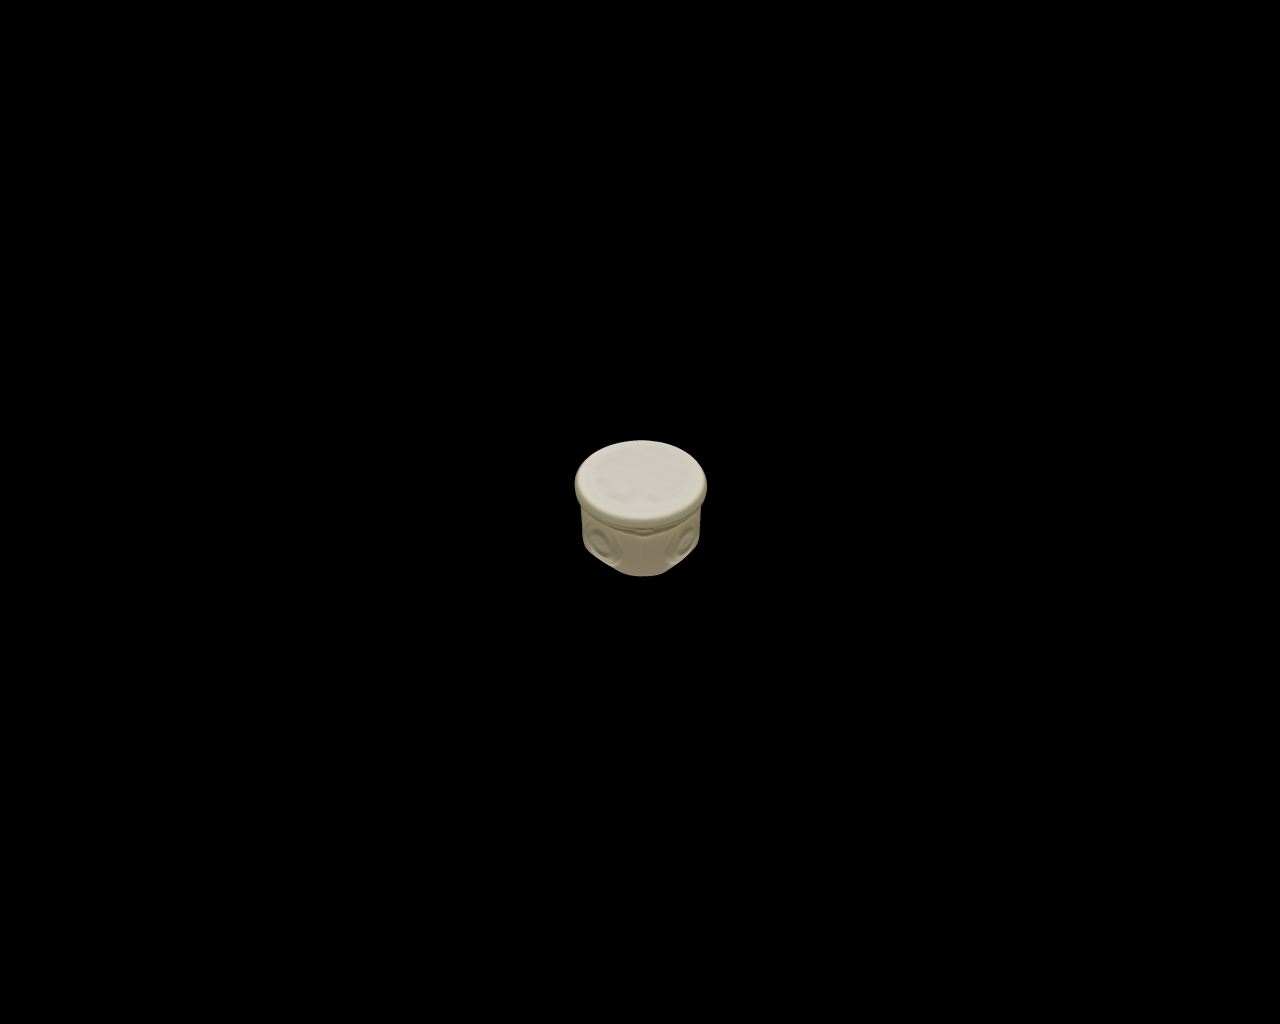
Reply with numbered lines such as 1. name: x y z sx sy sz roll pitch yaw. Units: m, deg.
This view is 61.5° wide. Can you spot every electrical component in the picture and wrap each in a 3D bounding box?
1. electrical component: 0.001 -0.003 0.650 0.080 0.050 0.080 0 40 0
